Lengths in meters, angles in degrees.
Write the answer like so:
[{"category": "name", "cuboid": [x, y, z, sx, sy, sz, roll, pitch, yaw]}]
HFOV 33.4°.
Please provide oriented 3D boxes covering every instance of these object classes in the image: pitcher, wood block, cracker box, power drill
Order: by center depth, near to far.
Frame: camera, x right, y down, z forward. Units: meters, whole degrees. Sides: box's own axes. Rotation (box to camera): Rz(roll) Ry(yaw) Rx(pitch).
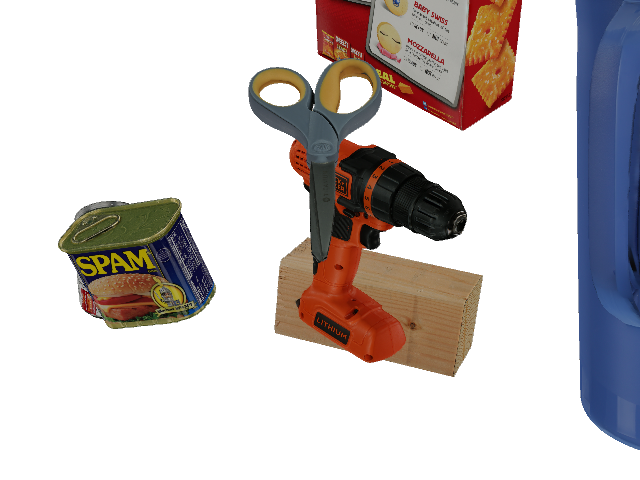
[{"category": "pitcher", "cuboid": [0.184, -0.014, 0.531, 0.149, 0.243, 0.145, -4, 19, -4]}, {"category": "cracker box", "cuboid": [0.073, -0.213, 0.806, 0.072, 0.214, 0.164, -33, 50, -30]}, {"category": "power drill", "cuboid": [0.044, 0.010, 0.929, 0.057, 0.188, 0.185, -21, 39, -37]}, {"category": "wood block", "cuboid": [0.063, 0.071, 1.175, 0.206, 0.091, 0.090, 13, 22, 17]}]

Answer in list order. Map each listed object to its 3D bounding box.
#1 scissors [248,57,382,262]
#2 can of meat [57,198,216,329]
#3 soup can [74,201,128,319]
[{"category": "scissors", "cuboid": [-0.016, -0.058, 0.652, 0.096, 0.016, 0.201, 9, 41, 13]}, {"category": "can of meat", "cuboid": [-0.143, 0.020, 0.846, 0.102, 0.084, 0.057, -7, 33, 25]}, {"category": "soup can", "cuboid": [-0.212, 0.021, 1.079, 0.068, 0.102, 0.068, 3, 29, -2]}]
